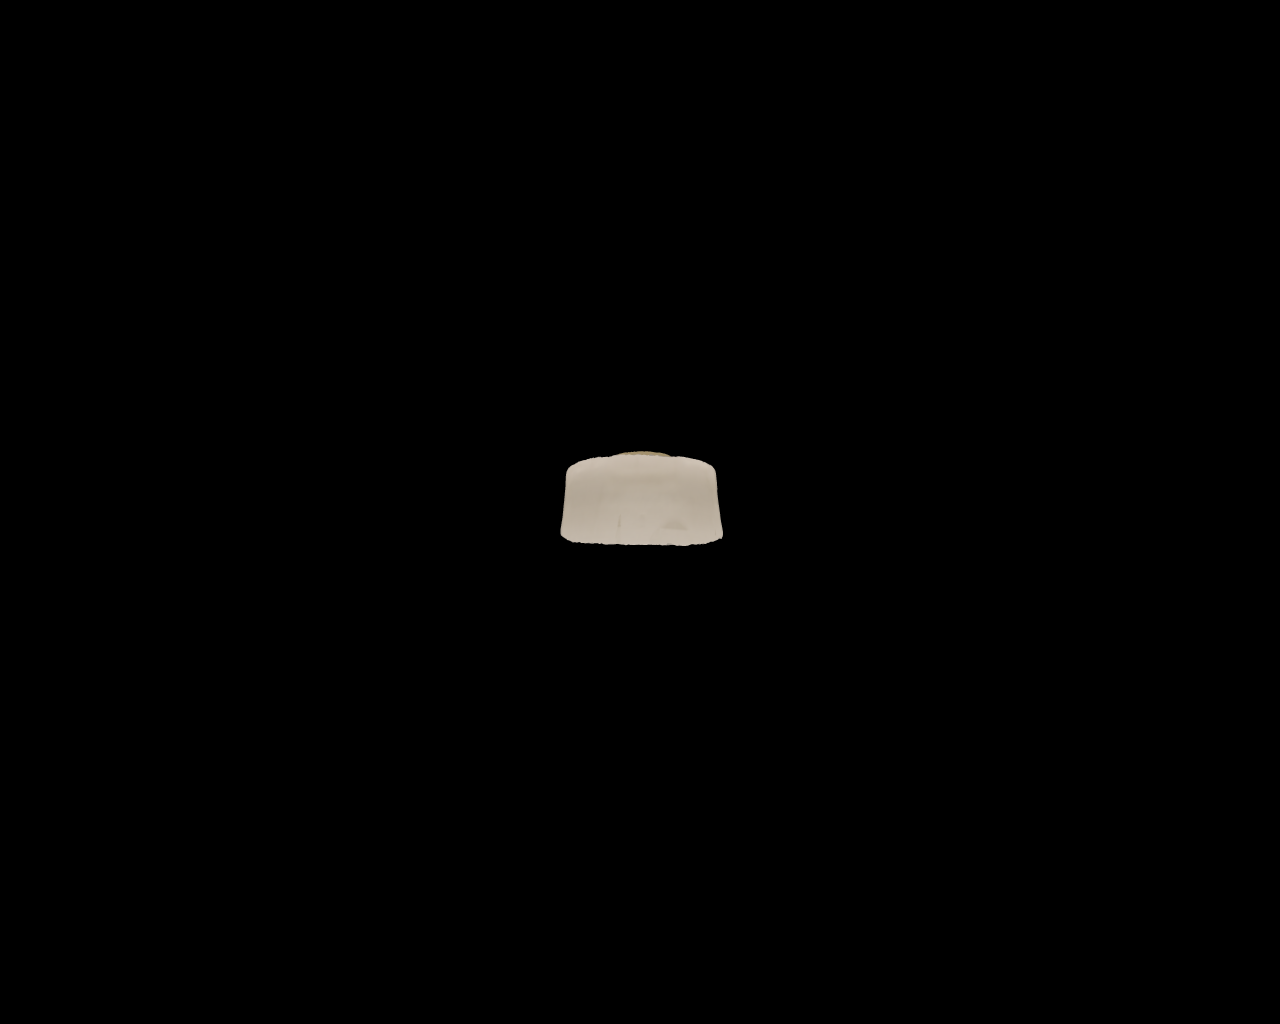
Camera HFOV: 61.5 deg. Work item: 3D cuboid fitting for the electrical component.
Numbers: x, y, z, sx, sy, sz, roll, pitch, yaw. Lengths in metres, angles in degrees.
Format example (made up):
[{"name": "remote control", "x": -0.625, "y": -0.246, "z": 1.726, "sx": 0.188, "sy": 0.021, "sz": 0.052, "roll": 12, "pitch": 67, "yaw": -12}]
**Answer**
[{"name": "electrical component", "x": 0.001, "y": -0.003, "z": 0.650, "sx": 0.099, "sy": 0.064, "sz": 0.099, "roll": 0, "pitch": -9, "yaw": 0}]
